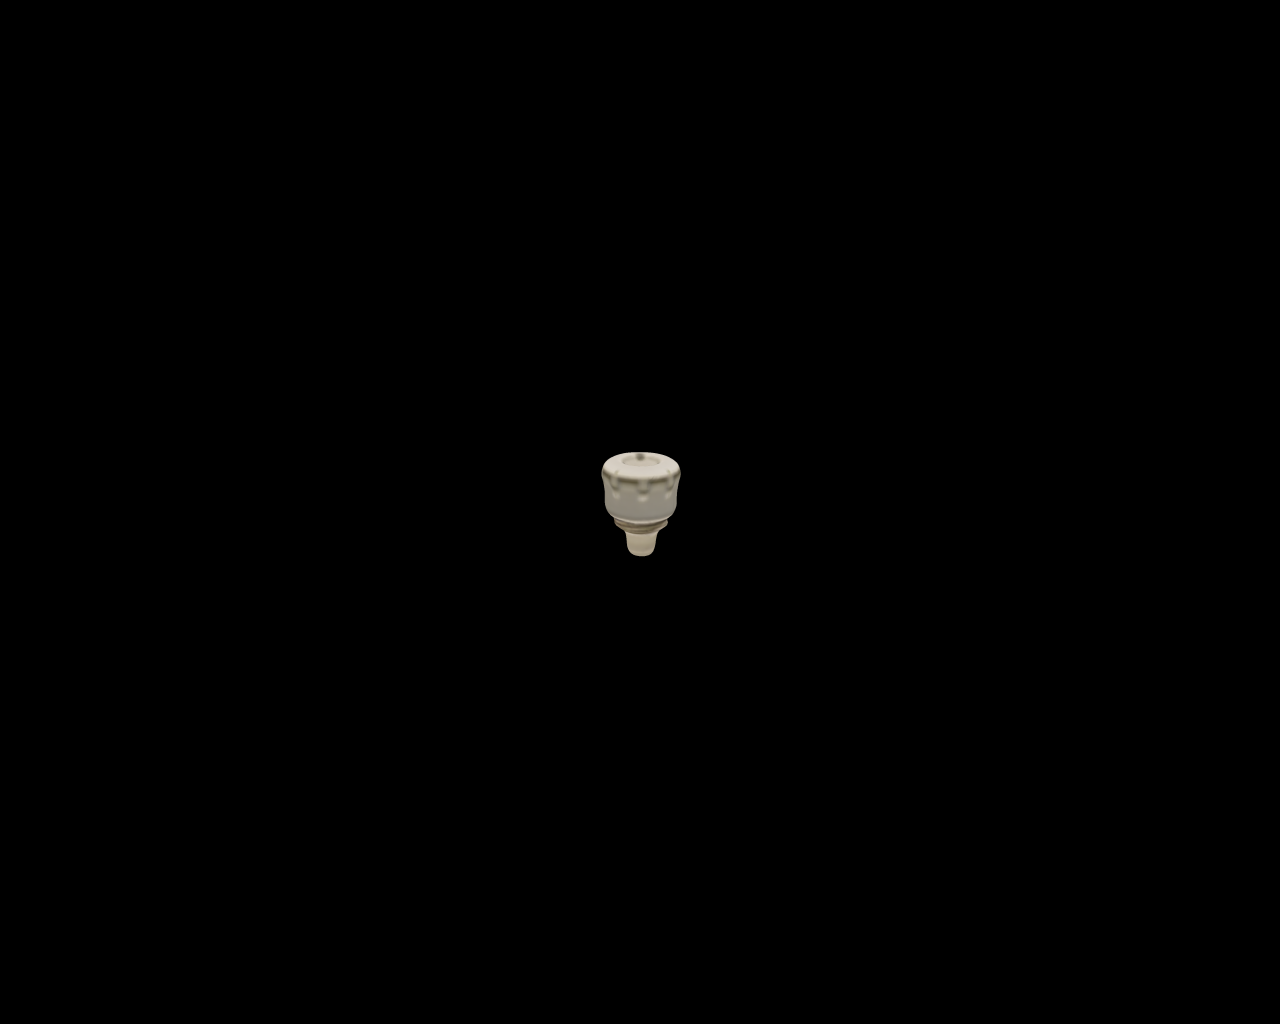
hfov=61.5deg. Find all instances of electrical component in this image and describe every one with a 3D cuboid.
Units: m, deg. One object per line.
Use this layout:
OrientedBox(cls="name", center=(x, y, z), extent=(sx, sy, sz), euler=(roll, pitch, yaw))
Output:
OrientedBox(cls="electrical component", center=(0.001, -0.003, 0.650), extent=(0.048, 0.062, 0.048), euler=(0, 20, 0))
